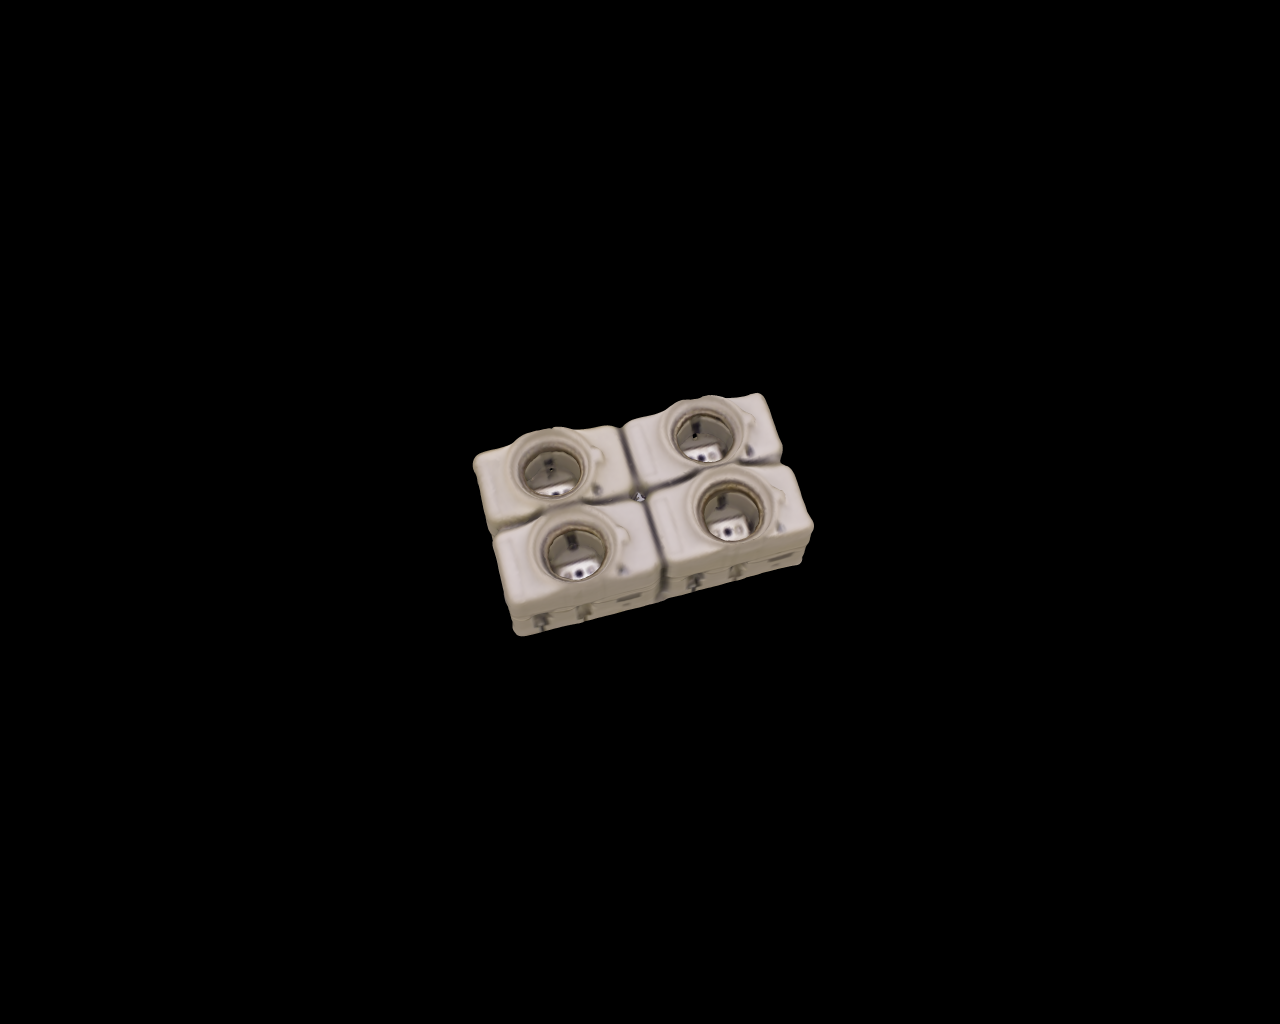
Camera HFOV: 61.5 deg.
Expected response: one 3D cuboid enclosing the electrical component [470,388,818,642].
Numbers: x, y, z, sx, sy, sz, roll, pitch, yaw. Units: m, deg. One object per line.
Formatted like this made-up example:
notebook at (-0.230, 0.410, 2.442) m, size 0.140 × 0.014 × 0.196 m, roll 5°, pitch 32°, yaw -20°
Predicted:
electrical component at (0.001, -0.003, 0.650) m, size 0.186 × 0.105 × 0.060 m, roll -14°, pitch -26°, yaw -7°
